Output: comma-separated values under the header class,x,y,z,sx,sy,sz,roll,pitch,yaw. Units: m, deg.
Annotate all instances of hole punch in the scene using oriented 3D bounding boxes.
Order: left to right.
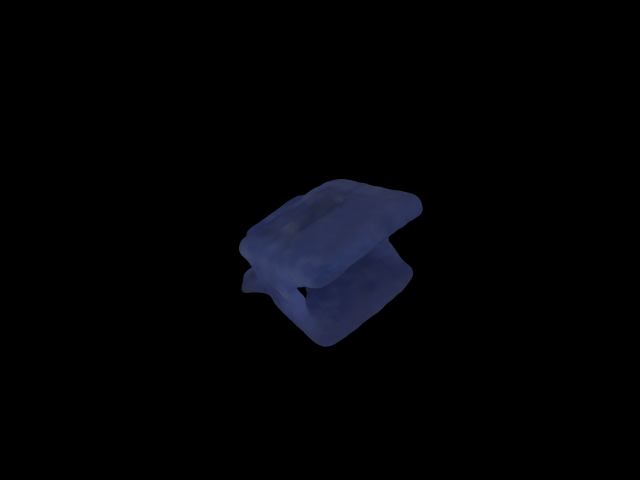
class,x,y,z,sx,sy,sz,roll,pitch,yaw
hole punch,0.004,0.001,0.400,0.109,0.091,0.100,-36,58,-27
